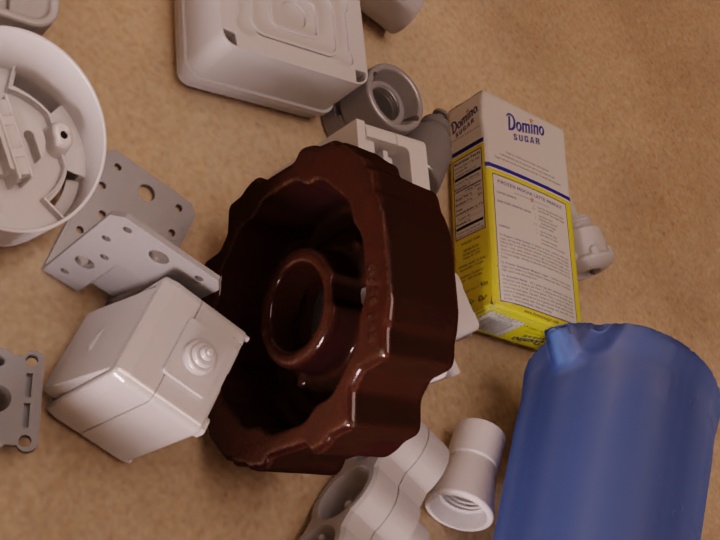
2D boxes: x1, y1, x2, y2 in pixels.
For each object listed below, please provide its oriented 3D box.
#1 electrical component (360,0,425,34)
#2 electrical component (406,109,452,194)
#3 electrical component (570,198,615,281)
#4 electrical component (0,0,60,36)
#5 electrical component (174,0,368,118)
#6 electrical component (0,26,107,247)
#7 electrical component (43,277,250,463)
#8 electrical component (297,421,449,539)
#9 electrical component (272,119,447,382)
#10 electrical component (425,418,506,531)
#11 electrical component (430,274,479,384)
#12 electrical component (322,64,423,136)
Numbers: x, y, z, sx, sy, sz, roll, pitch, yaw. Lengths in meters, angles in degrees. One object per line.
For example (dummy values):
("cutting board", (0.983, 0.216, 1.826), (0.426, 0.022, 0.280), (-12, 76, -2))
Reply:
("electrical component", (0.010, -0.225, 0.785), (0.077, 0.043, 0.079), (32, 54, -27))
("electrical component", (0.046, -0.084, 0.758), (0.040, 0.040, 0.078), (41, 50, -21))
("electrical component", (0.167, -0.025, 0.836), (0.048, 0.048, 0.062), (-2, 67, -41))
("electrical component", (-0.210, -0.145, 0.550), (0.095, 0.059, 0.053), (13, 64, -37))
("electrical component", (-0.058, -0.149, 0.685), (0.113, 0.057, 0.078), (9, 66, -38))
("electrical component", (-0.180, -0.063, 0.539), (0.099, 0.064, 0.099), (17, 62, -35))
("electrical component", (-0.106, 0.047, 0.534), (0.061, 0.096, 0.061), (39, 51, -21))
("electrical component", (0.015, 0.152, 0.623), (0.073, 0.052, 0.138), (47, 49, -16))
("electrical component", (0.000, 0.000, 0.649), (0.062, 0.089, 0.150), (12, 65, -37))
("electrical component", (0.071, 0.128, 0.691), (0.044, 0.044, 0.065), (42, 46, -20))
("electrical component", (0.041, 0.032, 0.705), (0.064, 0.042, 0.081), (-20, 86, -45))
("electrical component", (0.010, -0.108, 0.732), (0.055, 0.047, 0.055), (17, 62, -35))
